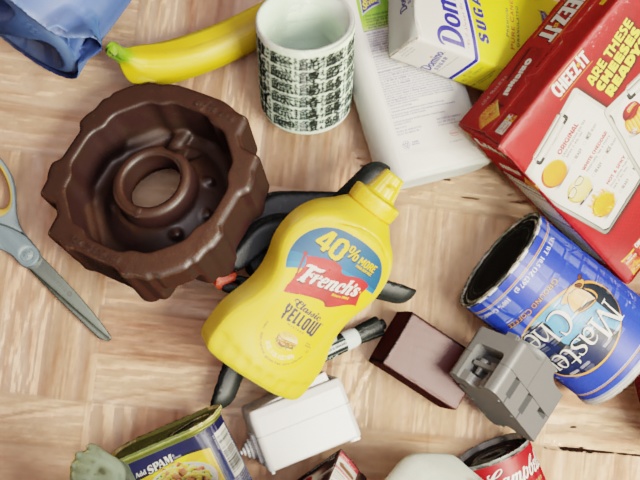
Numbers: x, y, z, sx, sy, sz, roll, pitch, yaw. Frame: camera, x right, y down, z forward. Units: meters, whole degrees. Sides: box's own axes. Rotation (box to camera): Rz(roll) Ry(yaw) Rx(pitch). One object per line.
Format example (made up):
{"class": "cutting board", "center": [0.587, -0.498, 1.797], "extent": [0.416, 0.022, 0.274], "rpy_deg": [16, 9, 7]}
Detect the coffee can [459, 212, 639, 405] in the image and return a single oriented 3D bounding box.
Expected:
{"class": "coffee can", "center": [0.206, 0.058, 0.913], "extent": [0.140, 0.103, 0.102], "rpy_deg": [38, 80, -6]}

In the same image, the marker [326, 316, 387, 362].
{"class": "marker", "center": [0.004, 0.094, 0.906], "extent": [0.121, 0.020, 0.020], "rpy_deg": [-23, 90, -21]}

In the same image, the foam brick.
{"class": "foam brick", "center": [0.091, 0.103, 0.913], "extent": [0.078, 0.053, 0.051], "rpy_deg": [34, 80, -7]}

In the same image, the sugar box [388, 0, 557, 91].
{"class": "sugar box", "center": [0.140, -0.177, 0.903], "extent": [0.176, 0.048, 0.093], "rpy_deg": [14, 65, -30]}

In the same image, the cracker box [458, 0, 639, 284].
{"class": "cracker box", "center": [0.239, -0.089, 0.894], "extent": [0.213, 0.072, 0.164], "rpy_deg": [40, 90, -34]}

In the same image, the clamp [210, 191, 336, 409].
{"class": "clamp", "center": [-0.051, 0.032, 0.900], "extent": [0.209, 0.036, 0.164], "rpy_deg": [-28, 95, -13]}

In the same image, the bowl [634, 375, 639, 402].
{"class": "bowl", "center": [0.323, 0.104, 0.930], "extent": [0.055, 0.162, 0.162], "rpy_deg": [30, 78, 34]}

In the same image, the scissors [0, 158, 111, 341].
{"class": "scissors", "center": [-0.260, 0.016, 0.873], "extent": [0.096, 0.016, 0.202], "rpy_deg": [-28, 91, -10]}

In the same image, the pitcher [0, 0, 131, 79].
{"class": "pitcher", "center": [-0.187, -0.265, 0.859], "extent": [0.149, 0.145, 0.242], "rpy_deg": [39, 76, -18]}

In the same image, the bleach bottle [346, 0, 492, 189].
{"class": "bleach bottle", "center": [0.068, -0.174, 0.926], "extent": [0.102, 0.068, 0.251], "rpy_deg": [-14, 86, -16]}

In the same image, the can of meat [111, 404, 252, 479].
{"class": "can of meat", "center": [-0.109, 0.192, 0.857], "extent": [0.102, 0.057, 0.084], "rpy_deg": [-25, 94, 10]}

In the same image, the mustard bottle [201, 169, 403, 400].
{"class": "mustard bottle", "center": [0.000, 0.026, 0.825], "extent": [0.096, 0.058, 0.192], "rpy_deg": [35, 96, -23]}

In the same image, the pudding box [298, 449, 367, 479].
{"class": "pudding box", "center": [-0.021, 0.226, 0.843], "extent": [0.114, 0.090, 0.039], "rpy_deg": [-37, 97, 20]}

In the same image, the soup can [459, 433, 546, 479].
{"class": "soup can", "center": [0.166, 0.225, 0.911], "extent": [0.068, 0.068, 0.102], "rpy_deg": [-23, 91, -12]}

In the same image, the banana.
{"class": "banana", "center": [-0.087, -0.167, 0.892], "extent": [0.197, 0.070, 0.037], "rpy_deg": [-24, 88, -22]}

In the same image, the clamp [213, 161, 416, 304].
{"class": "clamp", "center": [-0.006, 0.001, 0.872], "extent": [0.171, 0.039, 0.120], "rpy_deg": [-6, 92, -17]}
